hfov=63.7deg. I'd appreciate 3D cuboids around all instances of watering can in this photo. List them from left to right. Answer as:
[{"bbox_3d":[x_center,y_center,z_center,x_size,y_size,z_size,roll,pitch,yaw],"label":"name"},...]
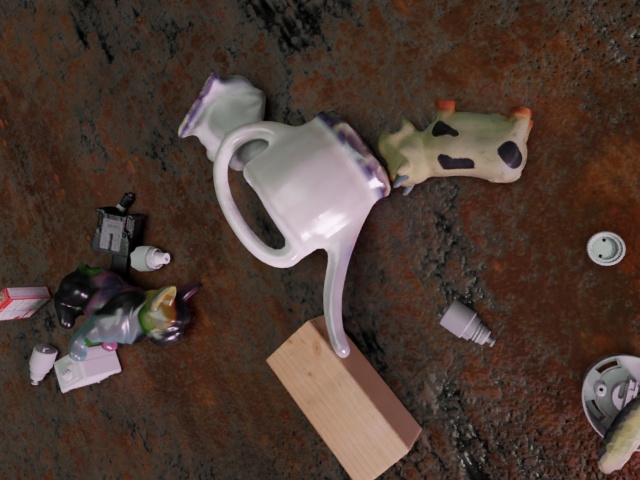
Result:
[{"bbox_3d":[0.002,-0.036,0.713,0.225,0.103,0.350,-36,81,-2],"label":"watering can"}]

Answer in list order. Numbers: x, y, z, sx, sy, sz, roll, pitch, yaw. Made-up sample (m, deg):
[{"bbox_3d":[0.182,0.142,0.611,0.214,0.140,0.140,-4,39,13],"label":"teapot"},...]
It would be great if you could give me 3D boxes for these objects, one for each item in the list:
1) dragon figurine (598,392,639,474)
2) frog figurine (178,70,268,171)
[{"bbox_3d":[0.487,0.116,0.528,0.244,0.122,0.409,29,93,11],"label":"dragon figurine"},{"bbox_3d":[-0.124,-0.176,0.809,0.158,0.123,0.137,31,92,-17],"label":"frog figurine"}]
